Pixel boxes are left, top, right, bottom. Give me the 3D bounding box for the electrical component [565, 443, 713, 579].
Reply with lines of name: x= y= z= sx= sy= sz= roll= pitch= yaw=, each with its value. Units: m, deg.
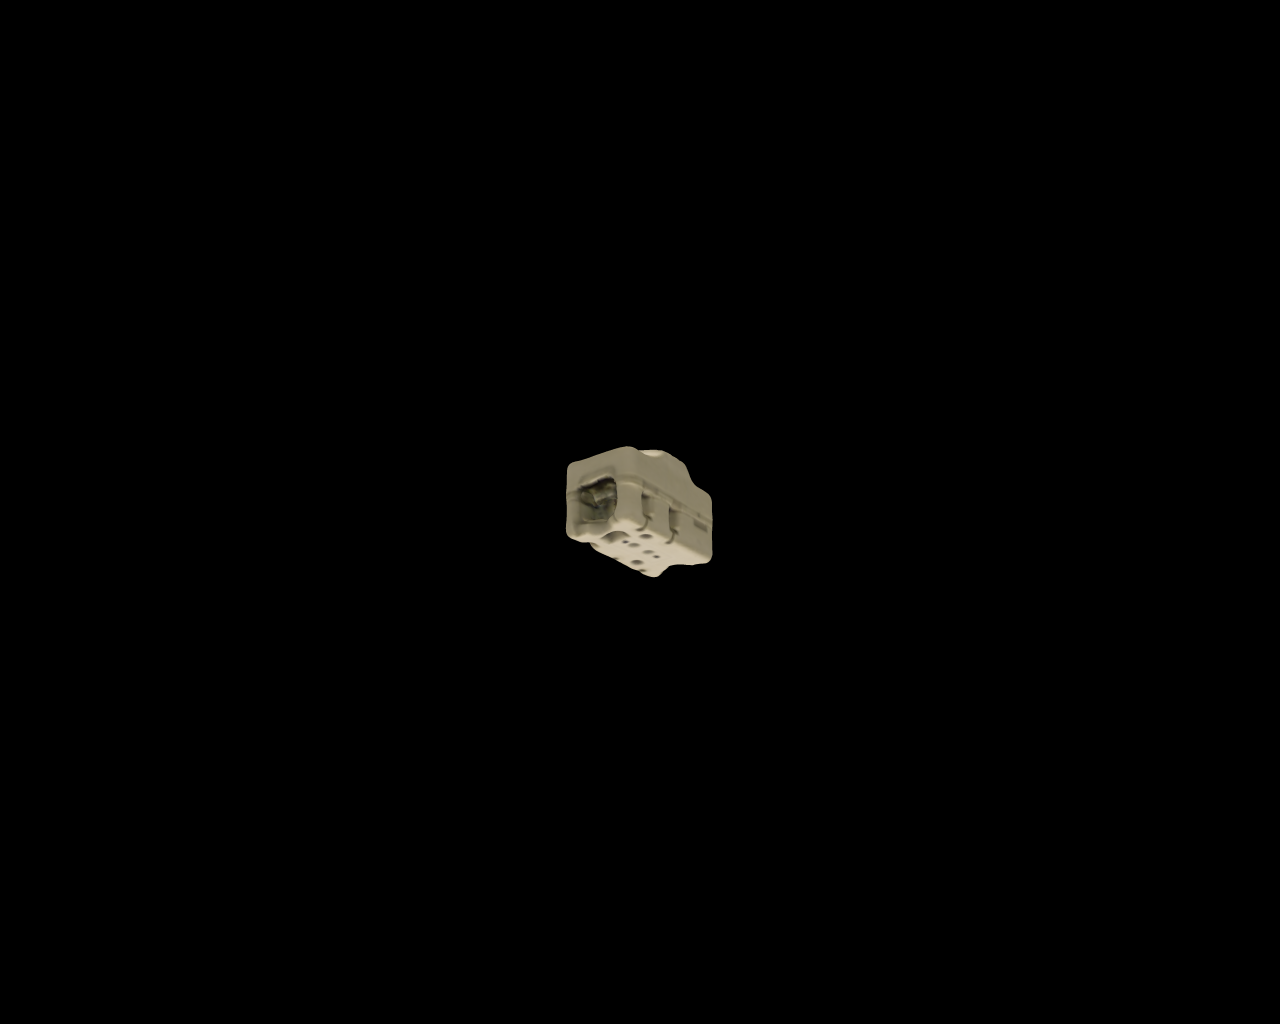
electrical component: x=0.001 y=-0.003 z=0.650 sx=0.050 sy=0.056 sz=0.089 roll=-17 pitch=-29 yaw=33
